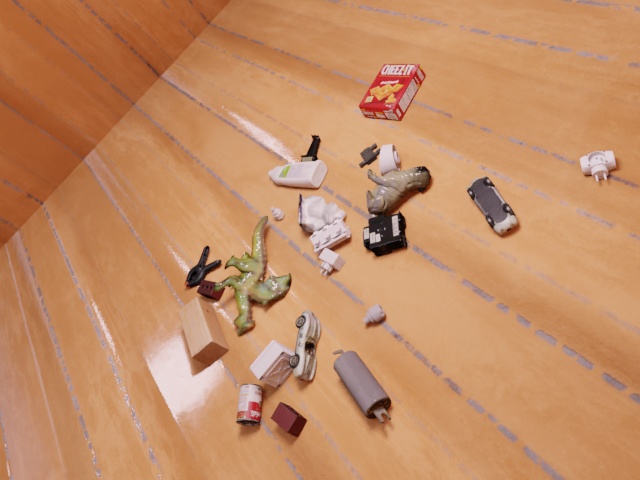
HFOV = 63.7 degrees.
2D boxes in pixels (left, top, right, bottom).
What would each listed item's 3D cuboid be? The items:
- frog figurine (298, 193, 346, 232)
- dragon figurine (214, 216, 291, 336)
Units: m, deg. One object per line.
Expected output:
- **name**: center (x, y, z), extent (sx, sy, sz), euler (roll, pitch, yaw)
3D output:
- **frog figurine**: center (0.005, -0.087, 1.736), extent (0.159, 0.119, 0.141), euler (3, 46, -4)
- **dragon figurine**: center (-0.199, 0.121, 1.736), extent (0.244, 0.120, 0.415), euler (21, 74, 25)
